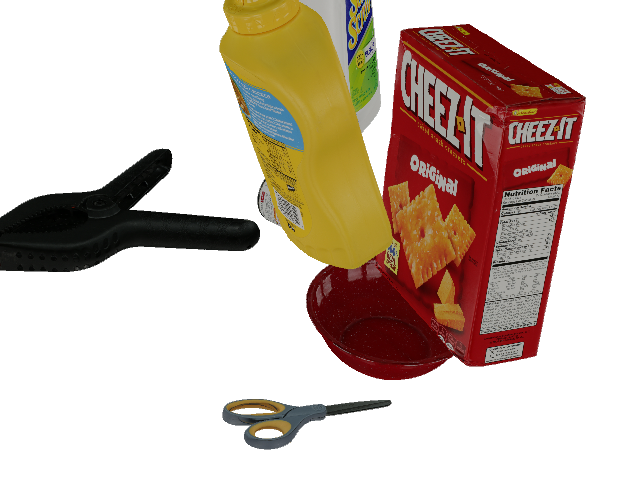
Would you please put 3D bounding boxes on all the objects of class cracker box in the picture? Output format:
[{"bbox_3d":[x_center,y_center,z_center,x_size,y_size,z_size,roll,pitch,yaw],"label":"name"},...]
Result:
[{"bbox_3d":[0.110,-0.036,0.813,0.072,0.214,0.164,-9,31,-21],"label":"cracker box"}]

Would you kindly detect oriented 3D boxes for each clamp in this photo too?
[{"bbox_3d":[-0.163,-0.012,0.837,0.209,0.036,0.165,-21,37,-35],"label":"clamp"}]

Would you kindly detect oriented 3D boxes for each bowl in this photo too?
[{"bbox_3d":[0.065,0.081,1.012,0.162,0.055,0.162,4,37,-3],"label":"bowl"}]

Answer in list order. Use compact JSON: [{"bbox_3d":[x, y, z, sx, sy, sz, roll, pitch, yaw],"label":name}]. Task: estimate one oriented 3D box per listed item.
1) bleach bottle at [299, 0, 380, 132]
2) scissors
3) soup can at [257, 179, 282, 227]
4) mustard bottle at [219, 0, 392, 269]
[{"bbox_3d":[0.007,-0.217,0.924,0.068,0.251,0.102,9,34,23],"label":"bleach bottle"},{"bbox_3d":[-0.008,0.202,1.190,0.201,0.016,0.096,3,23,-11],"label":"scissors"},{"bbox_3d":[-0.015,-0.038,1.216,0.068,0.068,0.102,0,18,-45],"label":"soup can"},{"bbox_3d":[-0.015,-0.077,0.623,0.058,0.191,0.096,-32,40,-15],"label":"mustard bottle"}]
